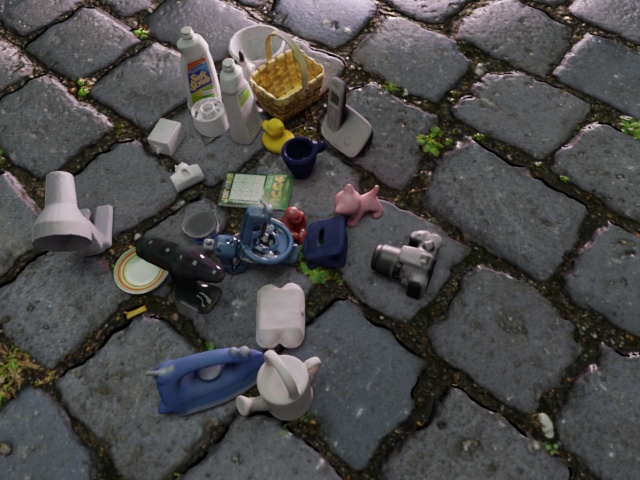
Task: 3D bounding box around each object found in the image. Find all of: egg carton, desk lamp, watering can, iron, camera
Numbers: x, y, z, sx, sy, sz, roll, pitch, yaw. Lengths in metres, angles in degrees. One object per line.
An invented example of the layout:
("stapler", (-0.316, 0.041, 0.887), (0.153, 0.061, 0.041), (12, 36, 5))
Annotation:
("egg carton", (-0.085, 0.165, 1.242), (0.107, 0.069, 0.150), (-4, 58, 1))
("desk lamp", (-0.570, -0.044, 1.319), (0.118, 0.214, 0.203), (-10, 58, -2))
("watering can", (-0.075, 0.278, 1.097), (0.100, 0.194, 0.173), (29, 64, 20))
("iron", (-0.216, 0.256, 1.151), (0.258, 0.141, 0.118), (-17, 59, -7))
("camera", (0.192, 0.038, 1.283), (0.136, 0.101, 0.143), (17, 61, 14))

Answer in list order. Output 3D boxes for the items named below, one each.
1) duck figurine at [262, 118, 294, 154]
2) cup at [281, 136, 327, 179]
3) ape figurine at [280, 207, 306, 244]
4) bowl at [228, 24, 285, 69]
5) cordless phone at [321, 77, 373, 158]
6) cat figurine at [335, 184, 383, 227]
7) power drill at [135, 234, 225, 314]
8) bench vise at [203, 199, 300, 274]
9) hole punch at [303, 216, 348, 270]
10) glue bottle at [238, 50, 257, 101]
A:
("duck figurine", (-0.109, -0.281, 1.510), (0.104, 0.086, 0.078), (27, 64, 19))
("cup", (-0.037, -0.205, 1.453), (0.118, 0.095, 0.091), (-20, 59, -8))
("ape figurine", (-0.062, -0.043, 1.356), (0.076, 0.092, 0.078), (29, 64, 20))
("bowl", (-0.182, -0.554, 1.691), (0.167, 0.075, 0.167), (-2, 58, 3))
("cordless phone", (0.069, -0.314, 1.460), (0.094, 0.185, 0.147), (-40, 64, -19))
("cat figurine", (0.087, -0.092, 1.361), (0.128, 0.118, 0.067), (-23, 59, -10))
("power drill", (-0.281, 0.074, 1.229), (0.229, 0.208, 0.076), (23, 63, 17))
("bench vise", (-0.155, 0.003, 1.258), (0.207, 0.220, 0.121), (-18, 59, -7))
("hole punch", (0.012, 0.005, 1.322), (0.101, 0.091, 0.108), (2, 58, 5))
("glue bottle", (-0.201, -0.449, 1.570), (0.037, 0.173, 0.078), (31, 65, 21))
